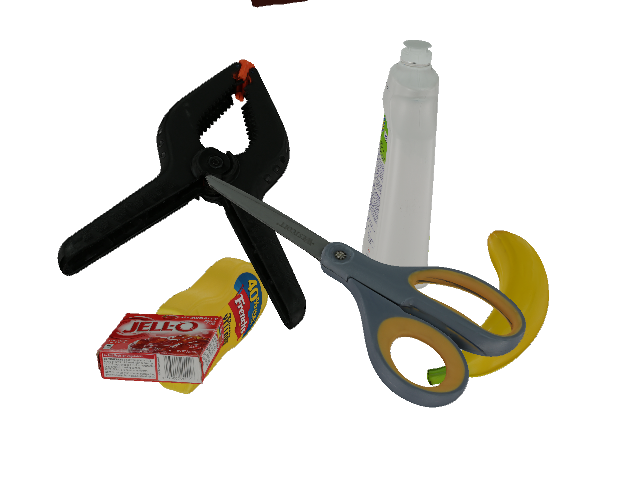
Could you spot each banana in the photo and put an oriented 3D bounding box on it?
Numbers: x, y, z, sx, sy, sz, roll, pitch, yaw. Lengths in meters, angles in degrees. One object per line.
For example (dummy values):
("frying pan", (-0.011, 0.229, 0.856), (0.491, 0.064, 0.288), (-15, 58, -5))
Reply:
("banana", (0.140, 0.045, 0.816), (0.070, 0.037, 0.197), (8, 33, 20))

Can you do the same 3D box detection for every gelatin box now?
("gelatin box", (-0.132, 0.088, 0.892), (0.089, 0.030, 0.073), (2, 22, 10))

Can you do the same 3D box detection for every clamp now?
("clamp", (-0.066, -0.037, 0.743), (0.164, 0.209, 0.036), (20, -33, 1))

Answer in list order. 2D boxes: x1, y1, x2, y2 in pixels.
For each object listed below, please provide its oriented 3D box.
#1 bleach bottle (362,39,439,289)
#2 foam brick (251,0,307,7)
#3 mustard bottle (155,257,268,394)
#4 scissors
("bleach bottle", (0.088, -0.080, 1.109), (0.068, 0.251, 0.102), (1, 27, -8))
("foam brick", (-0.041, -0.255, 0.948), (0.053, 0.051, 0.078), (-5, -40, 8))
("mustard bottle", (-0.103, 0.072, 1.104), (0.058, 0.096, 0.191), (12, 28, 22))
("scissors", (0.010, 0.027, 0.580), (0.202, 0.096, 0.016), (20, -40, 10))
